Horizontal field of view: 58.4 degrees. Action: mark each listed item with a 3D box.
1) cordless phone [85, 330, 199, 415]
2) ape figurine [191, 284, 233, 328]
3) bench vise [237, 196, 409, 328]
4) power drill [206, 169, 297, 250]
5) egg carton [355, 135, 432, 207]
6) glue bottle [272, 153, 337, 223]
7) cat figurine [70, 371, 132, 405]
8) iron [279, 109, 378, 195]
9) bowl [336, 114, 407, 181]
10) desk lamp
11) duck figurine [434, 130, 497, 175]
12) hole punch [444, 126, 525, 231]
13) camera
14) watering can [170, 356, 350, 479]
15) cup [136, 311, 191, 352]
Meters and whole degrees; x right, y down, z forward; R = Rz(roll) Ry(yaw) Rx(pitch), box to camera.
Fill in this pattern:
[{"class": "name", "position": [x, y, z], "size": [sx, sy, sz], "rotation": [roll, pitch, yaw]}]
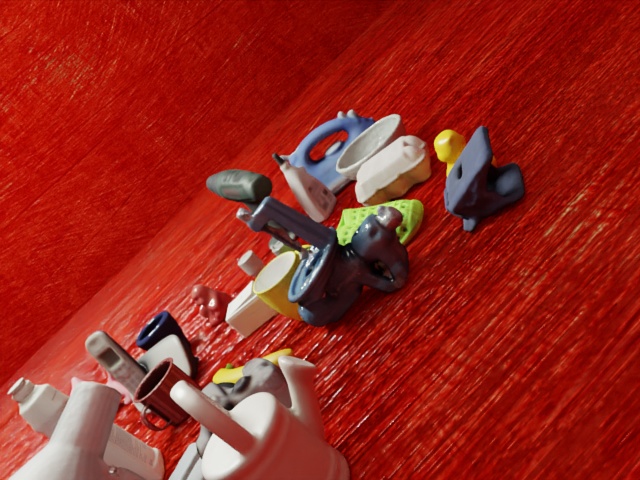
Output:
[{"class": "cordless phone", "position": [-0.329, 0.219, 1.060], "size": [0.147, 0.185, 0.094], "rotation": [-40, 20, 10]}, {"class": "ape figurine", "position": [-0.230, 0.129, 1.191], "size": [0.076, 0.092, 0.077], "rotation": [-48, 20, -13]}, {"class": "bench vise", "position": [0.006, -0.001, 0.796], "size": [0.207, 0.220, 0.121], "rotation": [-41, 20, 6]}, {"class": "power drill", "position": [-0.143, -0.074, 1.264], "size": [0.076, 0.209, 0.229], "rotation": [-52, 21, -21]}, {"class": "egg carton", "position": [0.130, -0.121, 1.028], "size": [0.150, 0.069, 0.107], "rotation": [-35, 21, 24]}, {"class": "glue bottle", "position": [-0.038, -0.118, 1.199], "size": [0.037, 0.173, 0.078], "rotation": [-26, 26, 41]}, {"class": "cat figurine", "position": [-0.478, 0.329, 1.230], "size": [0.128, 0.118, 0.067], "rotation": [-43, 19, 2]}, {"class": "iron", "position": [0.038, -0.208, 1.283], "size": [0.258, 0.142, 0.118], "rotation": [-40, 20, 10]}, {"class": "bowl", "position": [0.116, -0.171, 1.153], "size": [0.167, 0.075, 0.167], "rotation": [-38, 20, 17]}, {"class": "desk lamp", "position": [-0.255, 0.292, 0.716], "size": [0.117, 0.214, 0.203], "rotation": [-25, 27, 42]}, {"class": "duck figurine", "position": [0.208, -0.126, 0.856], "size": [0.077, 0.086, 0.104], "rotation": [-44, 19, 0]}, {"class": "hole punch", "position": [0.206, -0.083, 0.764], "size": [0.101, 0.091, 0.108], "rotation": [-33, 22, 28]}, {"class": "camera", "position": [-0.109, 0.216, 0.755], "size": [0.143, 0.101, 0.136], "rotation": [-48, 20, -13]}, {"class": "watering can", "position": [-0.065, 0.195, 0.567], "size": [0.100, 0.194, 0.173], "rotation": [-20, 30, 48]}, {"class": "cup", "position": [-0.326, 0.212, 1.207], "size": [0.117, 0.095, 0.092], "rotation": [-13, 36, 56]}]
